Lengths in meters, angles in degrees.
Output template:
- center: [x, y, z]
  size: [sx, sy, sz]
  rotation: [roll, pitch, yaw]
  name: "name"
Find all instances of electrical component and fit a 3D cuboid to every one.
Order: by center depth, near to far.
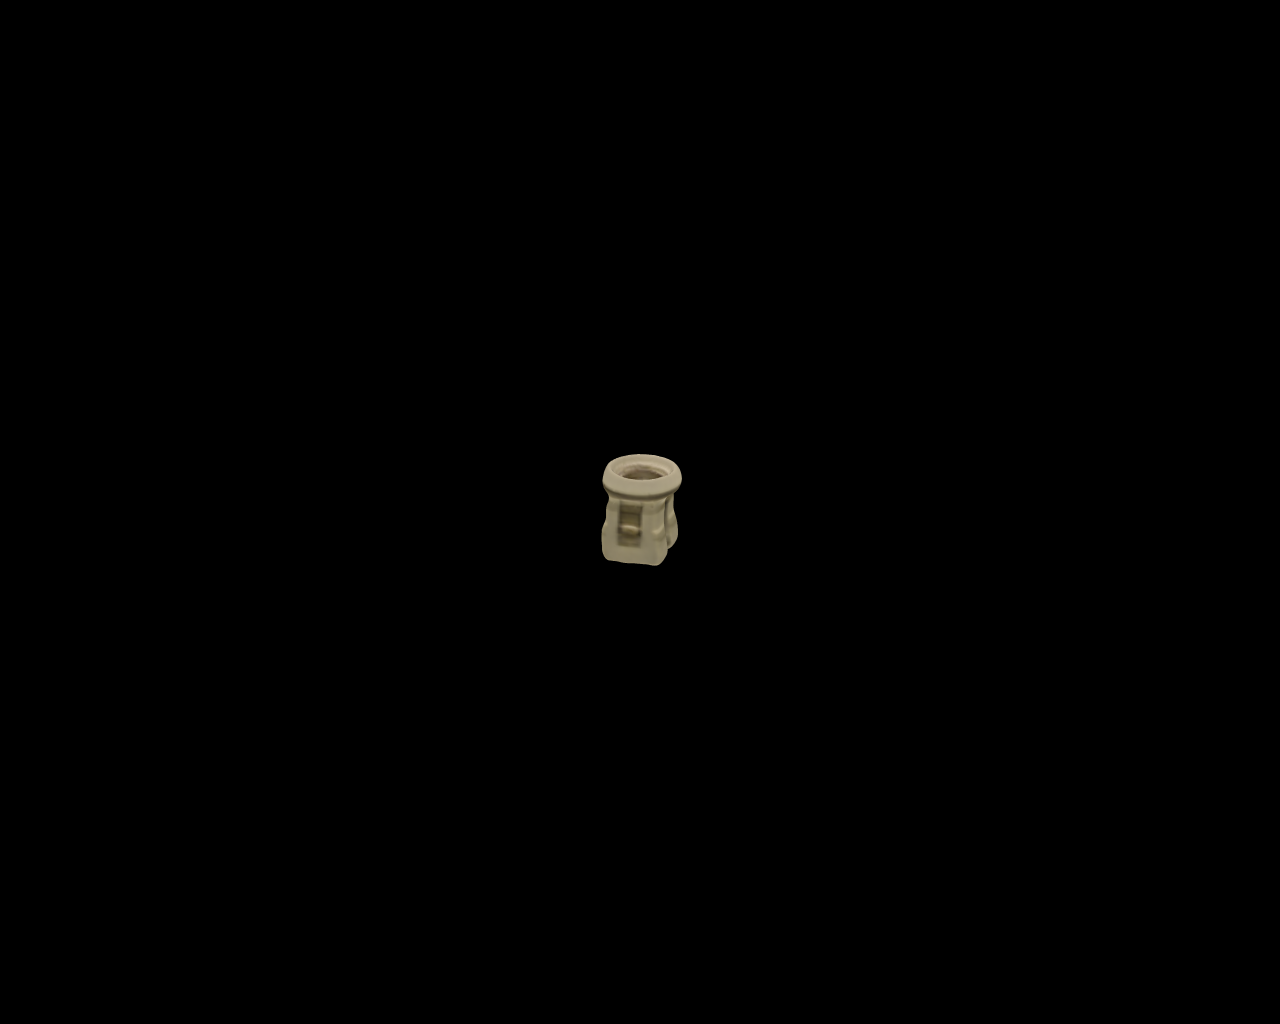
- center: [0.001, -0.003, 0.650]
  size: [0.048, 0.055, 0.066]
  rotation: [6, 23, 14]
  name: "electrical component"
